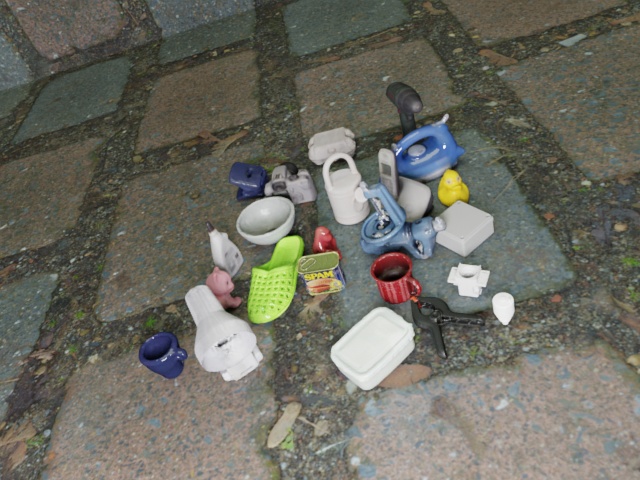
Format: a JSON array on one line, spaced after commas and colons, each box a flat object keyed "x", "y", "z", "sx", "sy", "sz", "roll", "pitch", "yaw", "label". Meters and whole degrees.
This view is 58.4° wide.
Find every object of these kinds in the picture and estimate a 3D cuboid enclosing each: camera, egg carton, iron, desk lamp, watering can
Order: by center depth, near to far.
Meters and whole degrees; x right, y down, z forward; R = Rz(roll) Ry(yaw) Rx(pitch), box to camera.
[{"x": -0.206, "y": 0.205, "z": 1.206, "sx": 0.118, "sy": 0.214, "sz": 0.202, "roll": -31, "pitch": 41, "yaw": -11, "label": "desk lamp"}, {"x": 0.069, "y": -0.141, "z": 1.491, "sx": 0.172, "sy": 0.194, "sz": 0.101, "roll": 17, "pitch": 53, "yaw": 36, "label": "watering can"}, {"x": 0.258, "y": -0.238, "z": 1.561, "sx": 0.258, "sy": 0.142, "sz": 0.118, "roll": -26, "pitch": 40, "yaw": -7, "label": "iron"}, {"x": -0.086, "y": -0.178, "z": 1.670, "sx": 0.143, "sy": 0.101, "sz": 0.137, "roll": -10, "pitch": 41, "yaw": 13, "label": "camera"}, {"x": 0.037, "y": -0.289, "z": 1.766, "sx": 0.150, "sy": 0.069, "sz": 0.107, "roll": -13, "pitch": 41, "yaw": 9, "label": "egg carton"}]

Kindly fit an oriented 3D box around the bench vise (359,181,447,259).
[{"x": 0.180, "y": -0.059, "z": 1.333, "sx": 0.207, "sy": 0.220, "sz": 0.121, "roll": -13, "pitch": 41, "yaw": 9, "label": "bench vise"}]

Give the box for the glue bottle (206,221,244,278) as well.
[{"x": -0.253, "y": 0.017, "z": 1.466, "sx": 0.037, "sy": 0.173, "sz": 0.078, "roll": 7, "pitch": 48, "yaw": 29, "label": "glue bottle"}]

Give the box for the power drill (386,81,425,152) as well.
[{"x": 0.255, "y": -0.348, "z": 1.633, "sx": 0.075, "sy": 0.209, "sz": 0.229, "roll": -22, "pitch": 40, "yaw": -1, "label": "power drill"}]

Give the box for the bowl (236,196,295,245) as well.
[{"x": -0.138, "y": -0.040, "z": 1.558, "sx": 0.167, "sy": 0.075, "sz": 0.167, "roll": -12, "pitch": 41, "yaw": 11, "label": "bowl"}]

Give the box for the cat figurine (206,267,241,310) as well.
[{"x": -0.246, "y": 0.130, "z": 1.381, "sx": 0.067, "sy": 0.118, "sz": 0.128, "roll": 0, "pitch": 44, "yaw": 23, "label": "cat figurine"}]

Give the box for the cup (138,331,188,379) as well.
[{"x": -0.333, "y": 0.268, "z": 1.282, "sx": 0.117, "sy": 0.095, "sz": 0.092, "roll": 1, "pitch": 45, "yaw": 24, "label": "cup"}]

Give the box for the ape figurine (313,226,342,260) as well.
[{"x": 0.013, "y": 0.005, "z": 1.431, "sx": 0.076, "sy": 0.092, "sz": 0.078, "roll": 1, "pitch": 45, "yaw": 24, "label": "ape figurine"}]

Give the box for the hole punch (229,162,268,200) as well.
[{"x": -0.216, "y": -0.189, "z": 1.743, "sx": 0.101, "sy": 0.091, "sz": 0.108, "roll": -9, "pitch": 41, "yaw": 14, "label": "hole punch"}]

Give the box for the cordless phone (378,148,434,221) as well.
[{"x": 0.207, "y": -0.138, "z": 1.437, "sx": 0.147, "sy": 0.185, "sz": 0.094, "roll": 22, "pitch": 56, "yaw": 39, "label": "cordless phone"}]

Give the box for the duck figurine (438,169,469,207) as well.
[{"x": 0.337, "y": -0.143, "z": 1.465, "sx": 0.077, "sy": 0.086, "sz": 0.104, "roll": -20, "pitch": 40, "yaw": 1, "label": "duck figurine"}]
